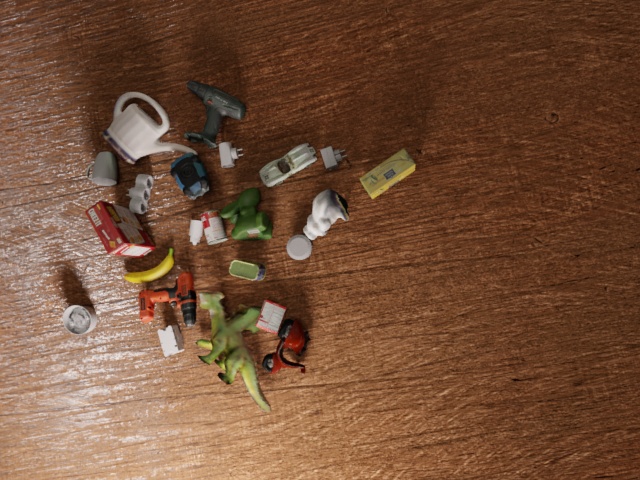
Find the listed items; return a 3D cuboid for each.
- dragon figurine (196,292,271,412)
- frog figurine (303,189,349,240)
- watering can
[{"bbox_3d":[-0.244,0.322,1.636,0.411,0.121,0.244,40,83,2],"label":"dragon figurine"},{"bbox_3d":[0.005,-0.082,1.635,0.158,0.120,0.141,-27,48,14],"label":"frog figurine"},{"bbox_3d":[-0.596,-0.349,1.759,0.224,0.103,0.349,-44,81,2],"label":"watering can"}]
